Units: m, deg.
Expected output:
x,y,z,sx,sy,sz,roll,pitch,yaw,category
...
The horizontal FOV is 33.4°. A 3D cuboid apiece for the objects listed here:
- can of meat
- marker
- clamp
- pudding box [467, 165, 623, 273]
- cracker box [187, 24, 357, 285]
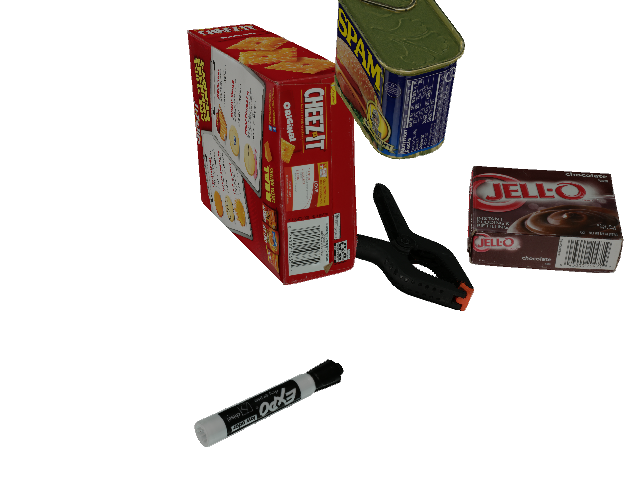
x,y,z,sx,sy,sz,roll,pitch,yaw,category
0.047,-0.115,0.700,0.057,0.102,0.084,-17,-37,-15,can of meat
-0.033,0.113,0.757,0.120,0.020,0.020,-22,12,-31,marker
0.084,0.015,1.246,0.164,0.036,0.210,-22,52,-39,clamp
0.172,-0.018,0.830,0.113,0.039,0.090,5,38,4,pudding box
-0.043,-0.081,0.890,0.072,0.164,0.214,-11,24,-21,cracker box
